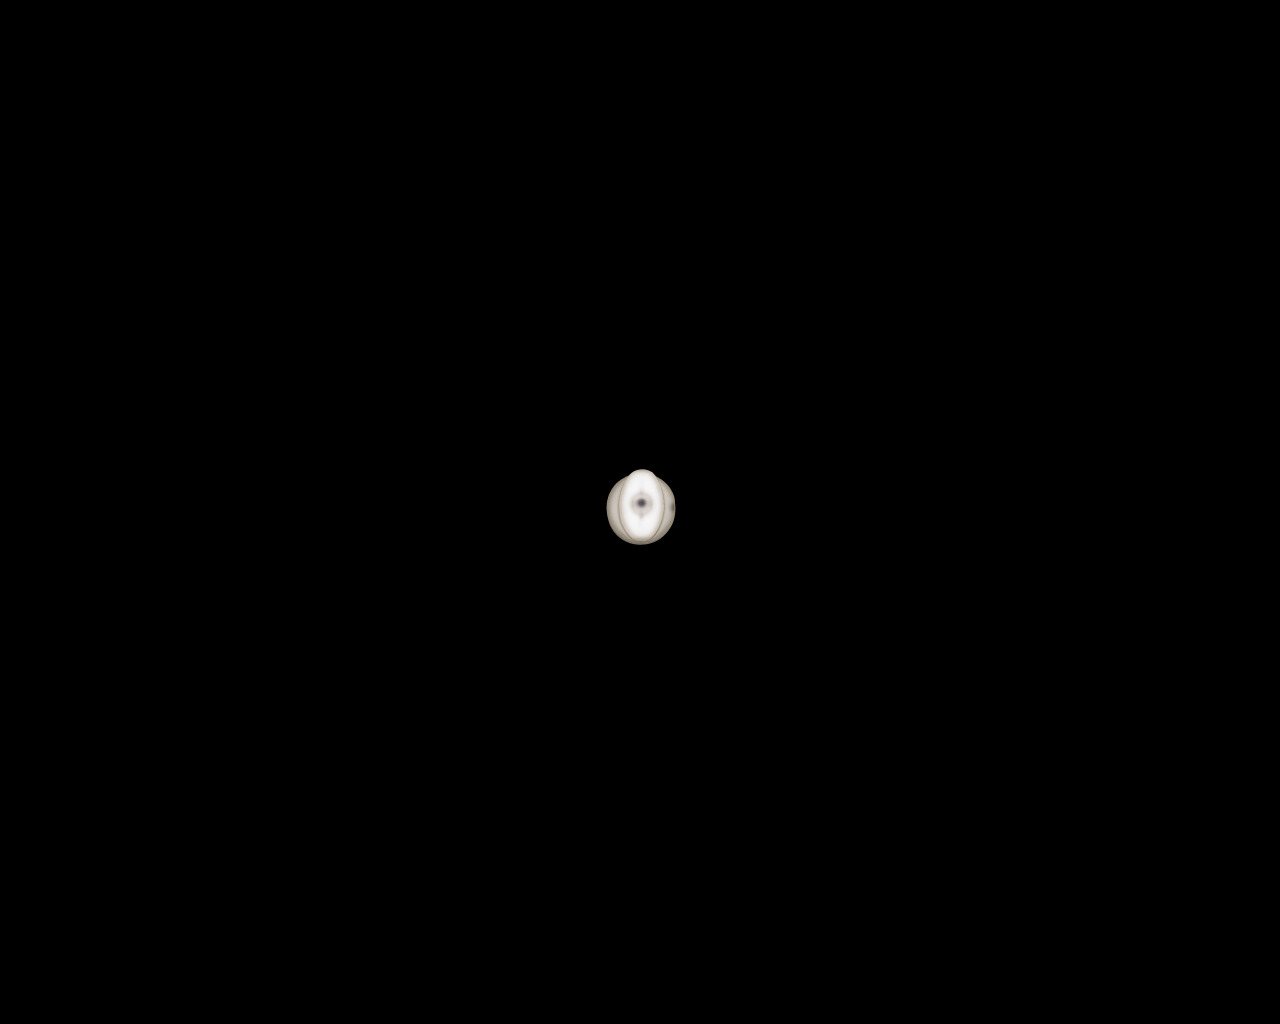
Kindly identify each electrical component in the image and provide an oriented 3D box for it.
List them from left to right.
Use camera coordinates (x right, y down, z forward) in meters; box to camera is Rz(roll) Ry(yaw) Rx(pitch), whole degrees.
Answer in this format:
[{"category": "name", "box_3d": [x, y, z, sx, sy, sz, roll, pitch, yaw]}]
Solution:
[{"category": "electrical component", "box_3d": [0.001, -0.003, 0.650, 0.043, 0.043, 0.081, 0, -4, 0]}]
